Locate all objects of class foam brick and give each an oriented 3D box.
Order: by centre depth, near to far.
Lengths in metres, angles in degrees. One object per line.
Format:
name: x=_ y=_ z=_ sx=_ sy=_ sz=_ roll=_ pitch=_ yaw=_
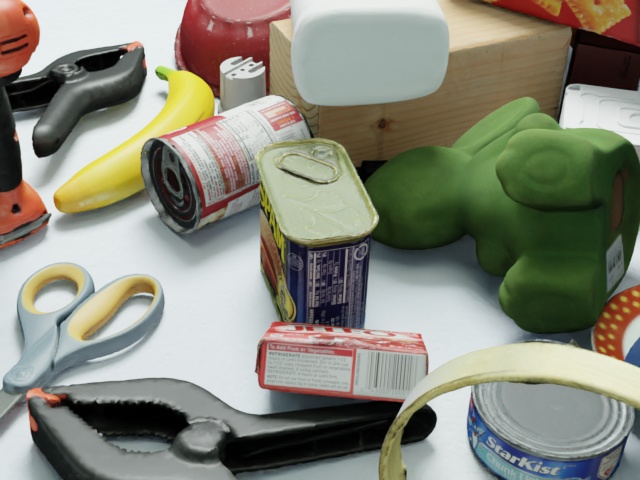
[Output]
foam brick: x=0.218 y=-0.125 z=0.823 sx=0.053 sy=0.078 sz=0.051 roll=11 pitch=38 yaw=8

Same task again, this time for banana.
banana: x=-0.122 y=-0.075 z=0.781 sx=0.070 sy=0.037 sz=0.197 roll=-5 pitch=32 yaw=22

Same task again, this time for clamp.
clamp: x=-0.049 y=0.108 z=0.542 sx=0.210 sy=0.036 sz=0.164 roll=16 pitch=31 yaw=22
clamp: x=-0.190 y=-0.111 z=0.818 sx=0.120 sy=0.039 sz=0.171 roll=33 pitch=47 yaw=33

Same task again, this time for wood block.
wood block: x=0.074 y=-0.124 z=0.804 sx=0.205 sy=0.091 sz=0.090 roll=-14 pitch=40 yaw=-20

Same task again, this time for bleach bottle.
bleach bottle: x=0.018 y=-0.183 z=0.754 sx=0.102 sy=0.068 sz=0.251 roll=-4 pitch=36 yaw=-7

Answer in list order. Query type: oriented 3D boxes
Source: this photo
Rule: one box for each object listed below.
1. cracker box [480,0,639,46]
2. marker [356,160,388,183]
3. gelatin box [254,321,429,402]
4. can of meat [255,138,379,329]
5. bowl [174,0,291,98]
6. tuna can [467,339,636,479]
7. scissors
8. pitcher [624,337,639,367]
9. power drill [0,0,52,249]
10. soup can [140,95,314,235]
cracker box: x=0.222 y=-0.223 z=0.790 sx=0.214 sy=0.072 sz=0.164 roll=23 pitch=53 yaw=25
marker: x=0.085 y=-0.052 z=0.769 sx=0.121 sy=0.020 sz=0.020 roll=-4 pitch=38 yaw=-8
gelatin box: x=0.012 y=0.064 z=0.579 sx=0.089 sy=0.030 sz=0.073 roll=5 pitch=3 yaw=3
can of meat: x=-0.004 y=0.001 z=0.645 sx=0.057 sy=0.084 sz=0.102 roll=-8 pitch=39 yaw=-12
bowl: x=-0.049 y=-0.190 z=0.875 sx=0.162 sy=0.055 sz=0.162 roll=-6 pitch=53 yaw=8
tuna can: x=0.122 y=0.094 z=0.570 sx=0.086 sy=0.034 sz=0.086 roll=1 pitch=38 yaw=-1
scissors: x=-0.176 y=0.068 z=0.606 sx=0.096 sy=0.016 sz=0.201 roll=26 pitch=44 yaw=31
pitcher: x=0.285 y=0.073 z=0.515 sx=0.243 sy=0.145 sz=0.149 roll=37 pitch=66 yaw=20
power drill: x=-0.238 y=-0.098 z=0.679 sx=0.057 sy=0.188 sz=0.185 roll=-30 pitch=50 yaw=-33
soup can: x=-0.061 y=-0.053 z=0.725 sx=0.102 sy=0.068 sz=0.069 roll=-25 pitch=45 yaw=-31
